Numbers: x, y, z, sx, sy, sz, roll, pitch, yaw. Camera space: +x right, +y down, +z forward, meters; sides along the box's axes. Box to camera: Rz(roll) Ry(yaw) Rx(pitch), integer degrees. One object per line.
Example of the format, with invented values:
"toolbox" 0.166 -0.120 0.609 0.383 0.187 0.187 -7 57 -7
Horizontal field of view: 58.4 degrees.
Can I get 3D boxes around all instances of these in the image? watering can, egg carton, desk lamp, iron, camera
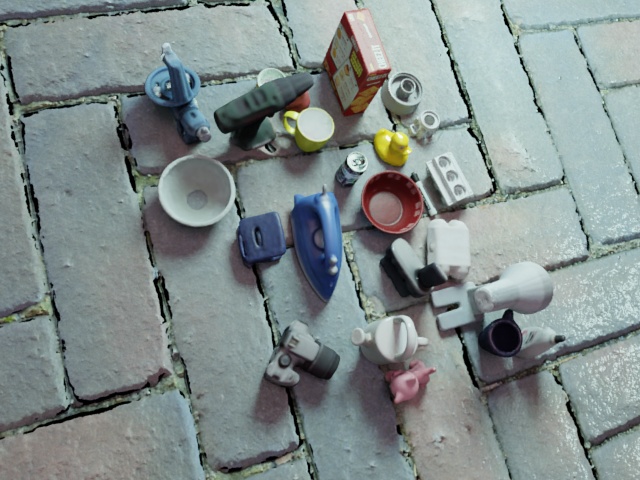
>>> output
"watering can" 0.154 0.219 1.246 0.173 0.193 0.101 -17 80 -17
"egg carton" 0.312 0.023 1.402 0.107 0.069 0.150 3 75 -13
"desk lamp" 0.395 0.134 1.318 0.203 0.213 0.118 -14 80 -17
"iron" 0.012 0.005 1.292 0.119 0.141 0.258 -6 78 -15
"camera" -0.032 0.261 1.237 0.137 0.100 0.143 29 71 -5

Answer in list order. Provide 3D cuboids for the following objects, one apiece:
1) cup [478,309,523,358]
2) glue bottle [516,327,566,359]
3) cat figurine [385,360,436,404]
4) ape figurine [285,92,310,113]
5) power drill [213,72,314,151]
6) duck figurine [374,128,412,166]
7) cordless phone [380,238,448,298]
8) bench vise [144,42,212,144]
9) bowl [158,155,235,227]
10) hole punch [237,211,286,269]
"cup" 0.422 0.223 1.365 0.092 0.095 0.118 21 72 -8
"glue bottle" 0.521 0.237 1.346 0.037 0.173 0.078 32 71 -4
"cat figurine" 0.201 0.314 1.274 0.128 0.117 0.067 -22 82 -18
"ape figurine" -0.056 -0.354 1.392 0.076 0.092 0.078 44 70 0
"power drill" -0.132 -0.287 1.294 0.230 0.208 0.075 -28 84 -19
"duck figurine" 0.187 -0.242 1.429 0.078 0.086 0.104 -42 89 -20
"cordless phone" 0.225 0.055 1.310 0.094 0.185 0.147 -35 86 -19
"bench vise" -0.295 -0.324 1.256 0.207 0.219 0.122 39 70 -2
"bowl" -0.276 -0.100 1.281 0.168 0.074 0.167 4 75 -13
"hole punch" -0.132 -0.001 1.283 0.101 0.091 0.108 -9 78 -16
